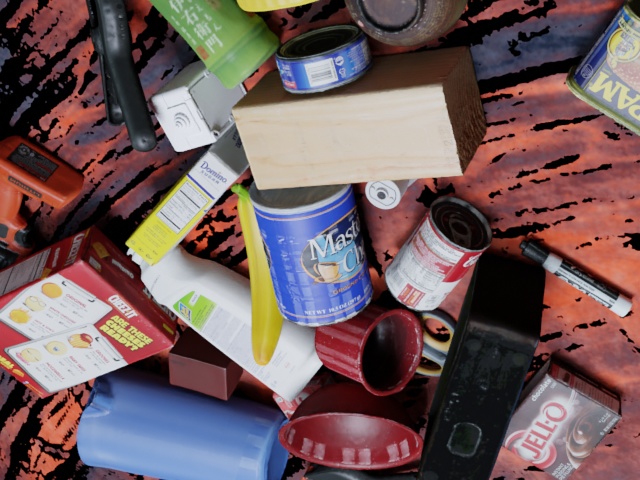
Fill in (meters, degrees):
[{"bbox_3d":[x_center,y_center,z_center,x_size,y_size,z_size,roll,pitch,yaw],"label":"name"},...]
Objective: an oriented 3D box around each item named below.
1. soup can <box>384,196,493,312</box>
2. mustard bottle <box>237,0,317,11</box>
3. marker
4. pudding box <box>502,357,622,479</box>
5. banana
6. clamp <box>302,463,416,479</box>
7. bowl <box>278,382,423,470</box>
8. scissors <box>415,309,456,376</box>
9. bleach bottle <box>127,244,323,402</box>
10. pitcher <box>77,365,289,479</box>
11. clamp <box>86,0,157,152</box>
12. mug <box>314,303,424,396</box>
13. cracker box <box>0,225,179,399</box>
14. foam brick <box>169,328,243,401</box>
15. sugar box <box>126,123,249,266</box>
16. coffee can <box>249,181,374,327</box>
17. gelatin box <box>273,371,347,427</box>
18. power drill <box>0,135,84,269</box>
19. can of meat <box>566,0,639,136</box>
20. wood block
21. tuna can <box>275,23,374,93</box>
[{"bbox_3d":[0.115,0.015,1.051,0.068,0.068,0.102,34,131,1],"label":"soup can"},{"bbox_3d":[-0.051,-0.297,0.916,0.096,0.058,0.191,-3,121,26],"label":"mustard bottle"},{"bbox_3d":[0.246,0.035,1.033,0.121,0.020,0.020,32,131,2],"label":"marker"},{"bbox_3d":[0.248,0.189,1.118,0.090,0.039,0.114,30,121,0],"label":"pudding box"},{"bbox_3d":[-0.065,0.031,1.135,0.037,0.069,0.198,-2,102,34],"label":"banana"},{"bbox_3d":[0.060,0.302,1.299,0.171,0.039,0.120,18,128,14],"label":"clamp"},{"bbox_3d":[0.036,0.201,1.183,0.162,0.055,0.162,4,148,3],"label":"bowl"},{"bbox_3d":[0.170,0.134,1.142,0.202,0.016,0.096,20,129,11],"label":"scissors"},{"bbox_3d":[-0.106,0.073,1.204,0.251,0.068,0.103,36,130,1],"label":"bleach bottle"},{"bbox_3d":[-0.161,0.240,1.318,0.243,0.149,0.145,11,112,15],"label":"pitcher"},{"bbox_3d":[-0.205,-0.194,1.049,0.165,0.036,0.210,-157,55,-69],"label":"clamp"},{"bbox_3d":[0.054,0.116,1.131,0.082,0.093,0.117,17,147,48],"label":"mug"},{"bbox_3d":[-0.299,0.089,1.258,0.214,0.072,0.164,-24,128,24],"label":"cracker box"},{"bbox_3d":[-0.136,0.148,1.277,0.078,0.051,0.053,15,127,16],"label":"foam brick"},{"bbox_3d":[-0.126,-0.052,1.103,0.048,0.093,0.176,40,130,-6],"label":"sugar box"},{"bbox_3d":[-0.007,0.001,1.077,0.103,0.102,0.140,3,124,24],"label":"coffee can"},{"bbox_3d":[-0.003,0.202,1.265,0.073,0.030,0.089,-17,115,33],"label":"gelatin box"},{"bbox_3d":[-0.345,-0.020,1.255,0.184,0.057,0.188,32,130,-8],"label":"power drill"},{"bbox_3d":[0.269,-0.140,0.874,0.102,0.057,0.084,32,128,1],"label":"can of meat"},{"bbox_3d":[0.037,-0.111,0.984,0.206,0.090,0.090,-2,121,27],"label":"wood block"},{"bbox_3d":[0.003,-0.165,0.965,0.086,0.086,0.034,-3,120,27],"label":"tuna can"}]
